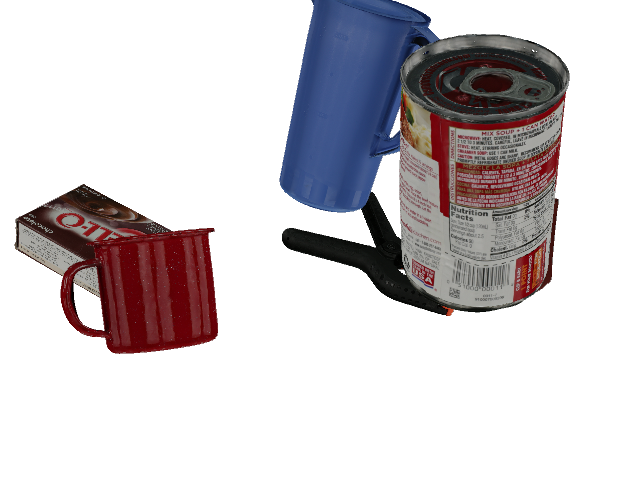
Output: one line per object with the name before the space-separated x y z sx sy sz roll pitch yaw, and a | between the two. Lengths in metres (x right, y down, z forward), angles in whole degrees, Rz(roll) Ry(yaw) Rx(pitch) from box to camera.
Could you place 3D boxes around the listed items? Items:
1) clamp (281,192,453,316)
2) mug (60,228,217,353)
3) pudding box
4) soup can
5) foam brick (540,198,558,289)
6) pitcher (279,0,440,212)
clamp | 0.068 0.021 1.249 0.164 0.036 0.210 -22 51 -39
mug | -0.128 0.038 0.767 0.117 0.081 0.093 -7 0 -32
pudding box | -0.201 0.001 0.952 0.114 0.039 0.089 25 33 20
soup can | 0.069 -0.028 0.461 0.068 0.102 0.068 -3 37 2
foam brick | 0.179 0.001 0.953 0.053 0.078 0.051 8 16 24
pitcher | 0.039 -0.156 1.218 0.145 0.243 0.149 11 22 -11
